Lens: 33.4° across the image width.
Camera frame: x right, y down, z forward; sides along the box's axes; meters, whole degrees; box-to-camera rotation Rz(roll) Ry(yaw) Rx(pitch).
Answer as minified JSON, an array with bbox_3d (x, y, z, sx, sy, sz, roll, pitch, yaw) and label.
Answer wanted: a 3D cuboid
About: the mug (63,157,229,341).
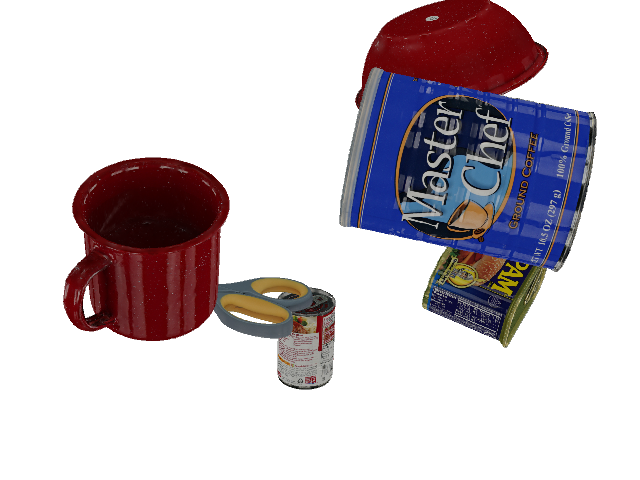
[{"bbox_3d":[-0.110,0.014,0.654,0.093,0.081,0.117,26,44,22],"label":"mug"}]

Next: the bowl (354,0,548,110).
[{"bbox_3d":[0.099,-0.156,0.868,0.162,0.055,0.162,-15,24,7],"label":"bowl"}]

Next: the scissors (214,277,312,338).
[{"bbox_3d":[-0.092,0.039,0.929,0.202,0.016,0.096,21,30,37],"label":"scissors"}]

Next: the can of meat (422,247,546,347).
[{"bbox_3d":[0.151,0.037,0.972,0.084,0.057,0.102,23,45,19],"label":"can of meat"}]

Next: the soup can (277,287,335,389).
[{"bbox_3d":[-0.017,0.115,1.256,0.068,0.102,0.068,1,25,-1],"label":"soup can"}]

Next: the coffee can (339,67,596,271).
[{"bbox_3d":[0.091,-0.045,0.673,0.140,0.103,0.103,12,1,5],"label":"coffee can"}]
